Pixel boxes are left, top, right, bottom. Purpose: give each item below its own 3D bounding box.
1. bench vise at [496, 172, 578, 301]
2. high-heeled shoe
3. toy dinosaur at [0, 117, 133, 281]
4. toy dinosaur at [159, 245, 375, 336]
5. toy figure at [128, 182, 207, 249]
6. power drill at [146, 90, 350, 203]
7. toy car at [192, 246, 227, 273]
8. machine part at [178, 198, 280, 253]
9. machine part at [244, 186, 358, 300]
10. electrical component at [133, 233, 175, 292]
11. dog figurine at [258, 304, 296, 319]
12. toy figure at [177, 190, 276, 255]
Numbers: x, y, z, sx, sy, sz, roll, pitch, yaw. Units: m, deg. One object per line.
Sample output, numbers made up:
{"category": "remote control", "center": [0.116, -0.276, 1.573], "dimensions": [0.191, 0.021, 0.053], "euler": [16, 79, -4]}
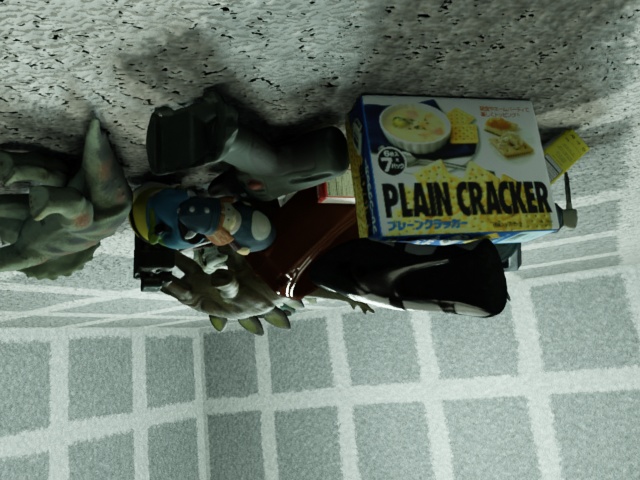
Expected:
{"category": "bench vise", "center": [0.324, -0.006, 0.933], "dimensions": [0.224, 0.129, 0.240], "euler": [-11, 142, 14]}
{"category": "high-heeled shoe", "center": [0.105, 0.044, 0.574], "dimensions": [0.145, 0.086, 0.248], "euler": [-11, 161, 32]}
{"category": "toy dinosaur", "center": [-0.319, -0.038, 0.688], "dimensions": [0.405, 0.131, 0.192], "euler": [-19, 175, 33]}
{"category": "toy dinosaur", "center": [-0.139, 0.092, 0.987], "dimensions": [0.472, 0.105, 0.198], "euler": [0, 143, 30]}
{"category": "toy figure", "center": [-0.205, -0.029, 0.722], "dimensions": [0.082, 0.089, 0.180], "euler": [10, -173, -43]}
{"category": "power drill", "center": [-0.097, -0.089, 0.622], "dimensions": [0.232, 0.086, 0.207], "euler": [-9, 163, 30]}
{"category": "toy car", "center": [-0.227, 0.029, 1.107], "dimensions": [0.056, 0.073, 0.202], "euler": [-3, 168, -28]}
{"category": "machine part", "center": [-0.147, -0.027, 0.852], "dimensions": [0.179, 0.056, 0.179], "euler": [-16, 179, 0]}
{"category": "machine part", "center": [-0.002, -0.002, 0.815], "dimensions": [0.201, 0.087, 0.201], "euler": [-45, 163, 1]}
{"category": "electrical component", "center": [-0.278, 0.018, 0.895], "dimensions": [0.058, 0.134, 0.115], "euler": [2, 165, -21]}
{"category": "dog figurine", "center": [-0.089, 0.056, 1.157], "dimensions": [0.109, 0.219, 0.191], "euler": [-16, 121, 30]}
{"category": "toy figure", "center": [-0.109, -0.022, 0.651], "dimensions": [0.058, 0.064, 0.154], "euler": [-35, 158, 16]}
